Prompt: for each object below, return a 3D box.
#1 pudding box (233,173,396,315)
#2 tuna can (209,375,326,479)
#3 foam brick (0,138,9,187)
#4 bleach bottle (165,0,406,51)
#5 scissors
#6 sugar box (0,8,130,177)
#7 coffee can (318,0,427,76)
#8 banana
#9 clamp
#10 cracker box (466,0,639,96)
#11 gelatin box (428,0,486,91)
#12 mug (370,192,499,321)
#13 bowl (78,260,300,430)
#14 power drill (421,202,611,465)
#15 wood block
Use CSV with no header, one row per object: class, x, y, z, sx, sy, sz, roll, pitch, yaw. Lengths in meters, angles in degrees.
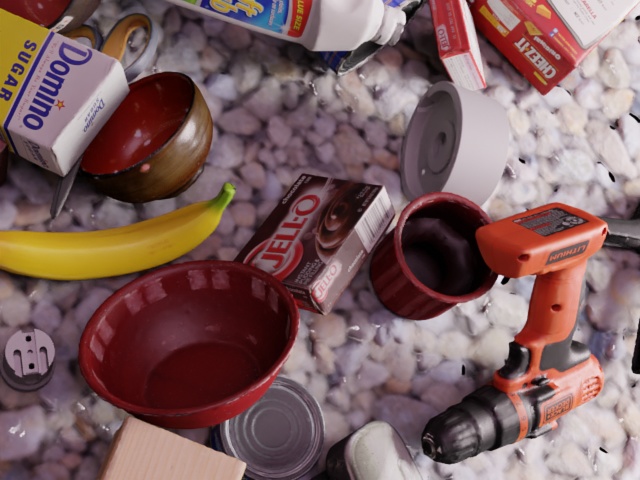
pudding box,-0.005,0.001,0.847,0.113,0.090,0.039,-52,133,-27
tuna can,-0.039,0.146,0.814,0.086,0.034,0.086,6,69,-16
foam brick,-0.268,-0.053,0.789,0.051,0.078,0.053,36,66,-3
bleach bottle,-0.047,-0.208,0.808,0.250,0.103,0.068,17,50,-20
scissors,-0.195,-0.106,0.838,0.096,0.016,0.201,14,60,22
sugar box,-0.244,-0.125,0.809,0.176,0.048,0.093,23,64,16
coffee can,0.009,-0.229,0.927,0.102,0.103,0.140,-38,86,-26
banana,-0.160,-0.001,0.813,0.197,0.070,0.037,-14,43,-13
clamp,0.300,0.002,0.973,0.209,0.036,0.164,-37,85,-27
cracker box,0.232,-0.267,1.031,0.164,0.072,0.213,46,63,1
gelatin box,0.122,-0.181,0.956,0.030,0.089,0.073,-13,72,16
mug,0.102,0.018,0.879,0.117,0.082,0.093,0,71,-18
bowl,-0.092,0.086,0.783,0.162,0.055,0.162,-5,38,4
power drill,0.155,0.074,0.833,0.184,0.188,0.057,-19,33,-33
wood block,-0.133,0.237,0.721,0.090,0.090,0.206,23,66,-9
